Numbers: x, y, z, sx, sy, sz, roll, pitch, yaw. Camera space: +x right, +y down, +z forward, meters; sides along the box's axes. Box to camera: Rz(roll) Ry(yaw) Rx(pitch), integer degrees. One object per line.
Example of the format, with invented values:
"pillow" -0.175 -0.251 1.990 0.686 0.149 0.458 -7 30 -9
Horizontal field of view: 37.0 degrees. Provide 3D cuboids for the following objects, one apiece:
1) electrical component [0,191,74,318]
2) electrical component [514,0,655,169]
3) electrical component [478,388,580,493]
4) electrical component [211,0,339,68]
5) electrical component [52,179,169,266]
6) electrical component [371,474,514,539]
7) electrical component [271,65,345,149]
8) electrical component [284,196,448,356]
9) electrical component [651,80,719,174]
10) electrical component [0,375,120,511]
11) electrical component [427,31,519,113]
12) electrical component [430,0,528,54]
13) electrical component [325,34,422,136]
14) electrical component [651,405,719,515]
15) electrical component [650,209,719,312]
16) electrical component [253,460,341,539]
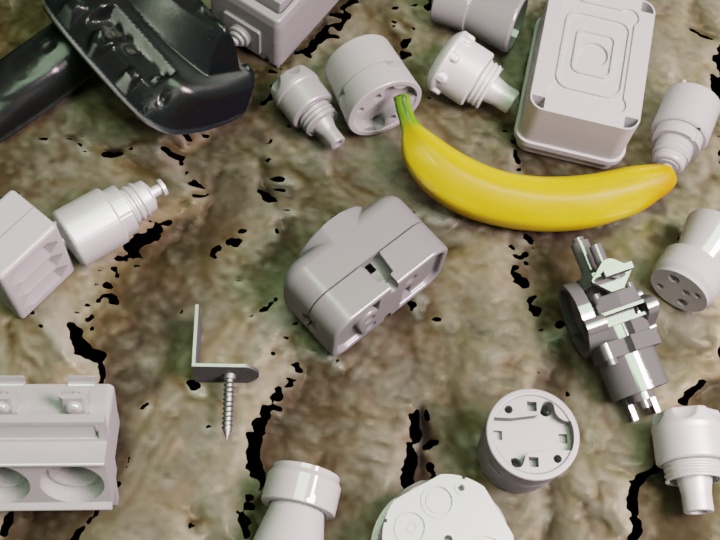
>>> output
"electrical component" -0.226 -0.020 0.666 0.077 0.065 0.047 37 68 12
"electrical component" 0.157 -0.135 0.754 0.078 0.057 0.113 14 65 2
"electrical component" 0.099 0.105 0.646 0.055 0.047 0.055 2 66 -4
"electrical component" -0.063 -0.197 0.762 0.062 0.061 0.096 33 67 10
"electrical component" -0.160 -0.035 0.692 0.078 0.040 0.040 -32 72 -17
"electrical component" 0.047 0.159 0.615 0.080 0.051 0.080 2 66 -4
"electrical component" -0.033 -0.109 0.740 0.035 0.035 0.061 -33 74 -17
"electrical component" 0.000 0.000 0.682 0.095 0.053 0.059 -37 74 -19
"electrical component" 0.223 -0.095 0.750 0.040 0.040 0.078 25 66 7
"electrical component" -0.202 0.099 0.614 0.121 0.078 0.063 0 44 -4
"electrical component" 0.082 -0.134 0.755 0.062 0.048 0.048 33 67 2
"electrical component" 0.084 -0.189 0.782 0.065 0.044 0.044 22 66 11
"electrical component" 0.008 -0.128 0.741 0.055 0.055 0.047 -21 65 -13
"electrical component" 0.201 0.116 0.652 0.043 0.043 0.062 1 66 -4
"electrical component" 0.223 -0.006 0.708 0.045 0.045 0.055 35 68 11
"electrical component" -0.037 0.143 0.619 0.045 0.045 0.055 13 65 1
